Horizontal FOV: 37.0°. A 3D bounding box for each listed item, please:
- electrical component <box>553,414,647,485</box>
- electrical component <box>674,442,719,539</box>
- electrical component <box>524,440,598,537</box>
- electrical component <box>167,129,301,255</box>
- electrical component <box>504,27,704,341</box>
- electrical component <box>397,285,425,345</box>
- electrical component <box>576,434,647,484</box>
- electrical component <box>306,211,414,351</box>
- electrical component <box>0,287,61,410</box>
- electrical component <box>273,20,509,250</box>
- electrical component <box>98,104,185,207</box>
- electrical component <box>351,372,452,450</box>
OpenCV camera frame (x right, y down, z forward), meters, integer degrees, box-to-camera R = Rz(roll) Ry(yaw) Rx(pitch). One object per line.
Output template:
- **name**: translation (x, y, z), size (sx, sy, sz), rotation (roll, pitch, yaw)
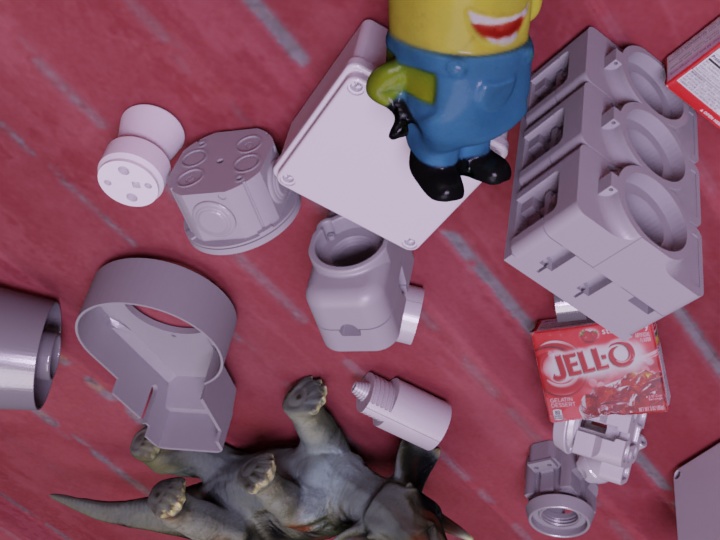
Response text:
- **electrical component**: translation (0.186, 0.119, 0.834), size (0.057, 0.078, 0.058), rotation (14, -177, 27)
- **electrical component**: translation (0.299, 0.202, 0.861), size (0.057, 0.113, 0.078), rotation (23, 138, -15)
- **electrical component**: translation (0.173, 0.192, 0.926), size (0.058, 0.057, 0.078), rotation (-20, 129, 32)
- **electrical component**: translation (-0.083, -0.052, 0.704), size (0.080, 0.080, 0.051), rotation (-4, 131, 19)
- **electrical component**: translation (0.139, -0.052, 0.589), size (0.089, 0.150, 0.062), rotation (32, 136, -21)
- **electrical component**: translation (0.003, 0.025, 0.793), size (0.081, 0.043, 0.043), rotation (14, 139, -1)
- **electrical component**: translation (0.210, 0.152, 0.888), size (0.035, 0.035, 0.061), rotation (33, 133, -21)
- **electrical component**: translation (0.000, 0.000, 0.726), size (0.054, 0.095, 0.059), rotation (-2, 137, 17)
- **electrical component**: translation (-0.280, 0.065, 0.875), size (0.064, 0.099, 0.099), rotation (9, 139, -5)
- **electrical component**: translation (0.019, -0.079, 0.662), size (0.109, 0.056, 0.108), rotation (27, 137, -15)
- **electrical component**: translation (-0.145, -0.075, 0.711), size (0.045, 0.055, 0.045), rotation (7, 139, 7)
- **electrical component**: translation (0.030, 0.112, 0.884), size (0.081, 0.043, 0.043), rotation (27, 137, -15)
